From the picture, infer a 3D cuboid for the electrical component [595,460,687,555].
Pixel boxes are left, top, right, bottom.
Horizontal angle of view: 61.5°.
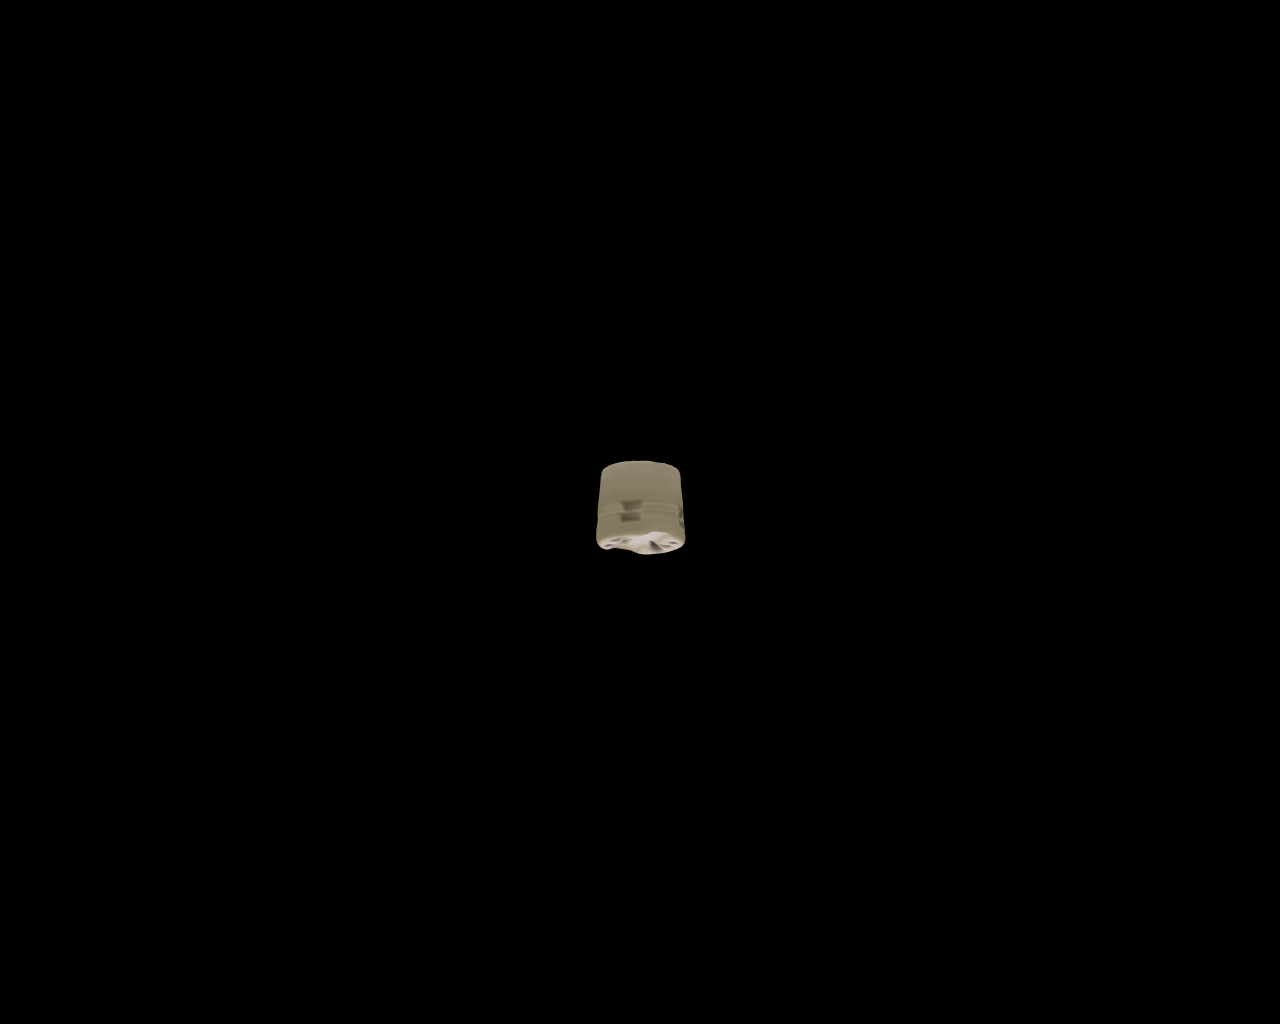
[{"bbox_3d":[0.001,-0.003,0.650,0.055,0.047,0.055,0,-14,0],"label":"electrical component"}]
